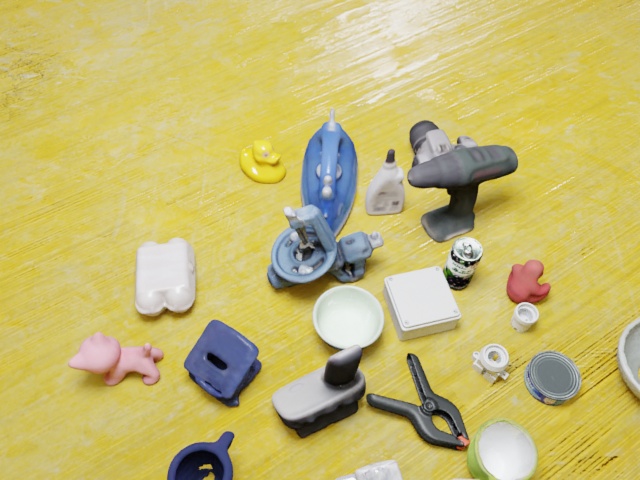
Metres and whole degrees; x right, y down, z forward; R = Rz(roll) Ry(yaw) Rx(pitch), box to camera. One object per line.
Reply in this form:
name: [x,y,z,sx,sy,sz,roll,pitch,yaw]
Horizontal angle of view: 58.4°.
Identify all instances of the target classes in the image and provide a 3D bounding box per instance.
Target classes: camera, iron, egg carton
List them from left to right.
egg carton: [-0.279,0.066,1.036,0.107,0.069,0.150,-8,56,-6]
iron: [0.018,-0.129,1.132,0.118,0.141,0.258,2,56,1]
camera: [0.252,-0.196,1.207,0.143,0.101,0.136,-10,56,-8]

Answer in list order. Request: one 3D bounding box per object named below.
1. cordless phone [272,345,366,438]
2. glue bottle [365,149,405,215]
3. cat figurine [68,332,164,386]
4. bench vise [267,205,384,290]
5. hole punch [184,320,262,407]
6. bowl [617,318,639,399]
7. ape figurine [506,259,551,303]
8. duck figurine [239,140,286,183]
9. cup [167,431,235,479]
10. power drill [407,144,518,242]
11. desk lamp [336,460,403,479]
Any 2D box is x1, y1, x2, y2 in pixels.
cordless phone: [0.000,0.216,0.869,0.148,0.185,0.094,-25,59,-17]
glue bottle: [0.130,-0.113,1.104,0.078,0.173,0.037,-3,56,-3]
cat figurine: [-0.328,0.186,0.924,0.128,0.118,0.067,-4,56,-4]
bench vise: [0.003,-0.005,0.999,0.208,0.220,0.121,-26,60,-17]
hole punch: [-0.158,0.201,0.933,0.108,0.091,0.101,30,60,18]
bowl: [0.565,0.215,0.947,0.167,0.075,0.167,1,56,-1]
ape figurine: [0.377,0.069,1.033,0.076,0.092,0.077,-23,59,-16]
duck figurine: [-0.122,-0.174,1.194,0.104,0.086,0.078,26,59,16]
cup: [-0.160,0.340,0.835,0.091,0.095,0.118,26,59,16]
power drill: [0.253,-0.090,1.069,0.230,0.208,0.075,-22,58,-15]
desk lamp: [0.085,0.382,0.739,0.118,0.214,0.203,-12,57,-9]
